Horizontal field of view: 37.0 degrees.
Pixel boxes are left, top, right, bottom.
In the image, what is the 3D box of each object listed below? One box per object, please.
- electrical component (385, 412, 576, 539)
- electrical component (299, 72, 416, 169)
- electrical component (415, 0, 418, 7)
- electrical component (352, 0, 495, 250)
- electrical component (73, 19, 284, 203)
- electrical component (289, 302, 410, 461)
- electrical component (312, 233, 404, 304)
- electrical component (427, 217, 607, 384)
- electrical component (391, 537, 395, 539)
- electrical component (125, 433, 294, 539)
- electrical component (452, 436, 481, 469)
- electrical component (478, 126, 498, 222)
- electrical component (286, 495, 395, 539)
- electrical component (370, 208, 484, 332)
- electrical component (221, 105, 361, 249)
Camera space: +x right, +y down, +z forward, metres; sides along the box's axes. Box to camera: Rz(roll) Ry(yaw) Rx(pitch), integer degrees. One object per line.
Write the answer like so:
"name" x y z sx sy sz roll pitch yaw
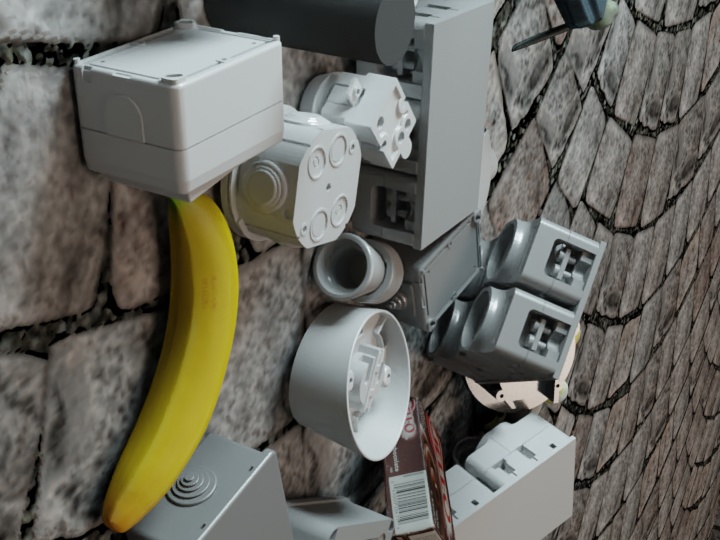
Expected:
"electrical component" 0.109 0.221 0.980 0.186 0.060 0.105 -29 132 -28
"electrical component" -0.003 -0.094 0.654 0.048 0.055 0.066 -64 152 -18
"electrical component" 0.002 -0.193 0.628 0.099 0.064 0.099 4 90 -72
"electrical component" 0.038 -0.103 0.721 0.089 0.062 0.150 -35 134 -51
"electrical component" -0.079 -0.078 0.511 0.096 0.062 0.061 -39 137 -49
"electrical component" -0.003 0.073 0.736 0.099 0.064 0.099 -39 137 -49
"electrical component" 0.000 0.000 0.724 0.055 0.045 0.045 11 94 -64
"electrical component" 0.113 0.028 0.847 0.186 0.060 0.105 147 -35 -77
"electrical component" 0.006 0.232 0.865 0.081 0.042 0.063 16 88 -64
"electrical component" -0.088 0.158 0.637 0.099 0.048 0.099 -48 143 -41
"electrical component" 0.110 0.190 1.046 0.040 0.040 0.046 -56 154 -32
"electrical component" 0.083 -0.079 0.841 0.079 0.043 0.077 -35 134 -52
"electrical component" -0.030 0.205 0.763 0.113 0.057 0.078 19 87 -63
"electrical component" 0.040 -0.005 0.787 0.096 0.061 0.061 -46 143 -35
"electrical component" -0.039 -0.052 0.614 0.080 0.051 0.080 -39 137 -49
